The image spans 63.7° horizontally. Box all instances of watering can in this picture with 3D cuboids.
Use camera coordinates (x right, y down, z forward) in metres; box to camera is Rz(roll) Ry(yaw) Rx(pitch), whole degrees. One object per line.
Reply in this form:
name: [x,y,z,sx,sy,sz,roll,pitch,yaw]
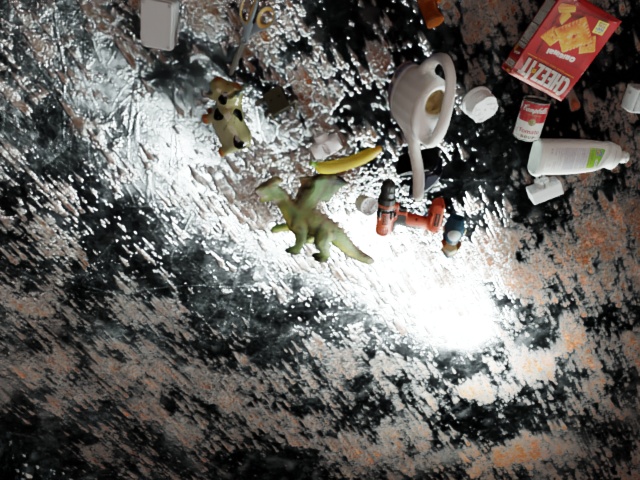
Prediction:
watering can: [0.236,-0.288,1.251,0.104,0.229,0.340,-1,123,-20]

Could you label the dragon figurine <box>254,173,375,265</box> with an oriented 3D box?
dragon figurine: [0.004,-0.073,1.457,0.409,0.124,0.239,13,112,-18]
